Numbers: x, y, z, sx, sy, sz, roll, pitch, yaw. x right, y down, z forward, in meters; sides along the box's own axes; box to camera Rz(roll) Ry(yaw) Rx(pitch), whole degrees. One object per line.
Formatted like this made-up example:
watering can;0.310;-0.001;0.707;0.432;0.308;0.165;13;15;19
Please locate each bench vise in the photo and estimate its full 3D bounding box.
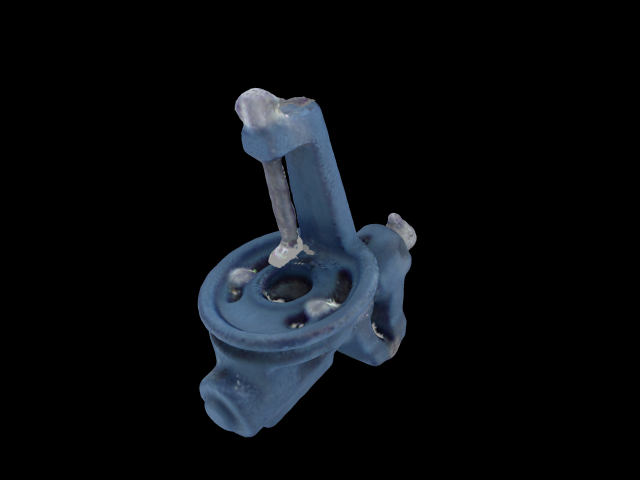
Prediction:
bench vise;-0.007;0.000;0.404;0.121;0.220;0.208;9;23;21
